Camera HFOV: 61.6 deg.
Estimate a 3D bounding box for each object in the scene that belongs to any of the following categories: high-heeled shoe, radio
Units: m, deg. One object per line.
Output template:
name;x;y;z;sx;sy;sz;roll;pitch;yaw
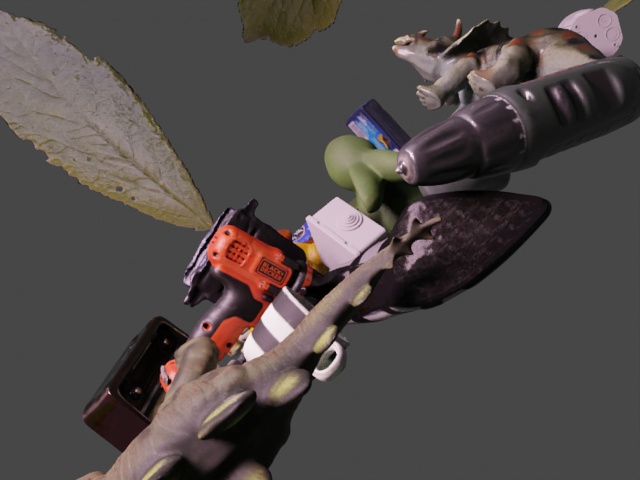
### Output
high-heeled shoe;0.094;0.026;0.490;0.249;0.086;0.145;-19;-17;29
radio;-0.255;0.222;0.831;0.073;0.131;0.230;-45;13;15

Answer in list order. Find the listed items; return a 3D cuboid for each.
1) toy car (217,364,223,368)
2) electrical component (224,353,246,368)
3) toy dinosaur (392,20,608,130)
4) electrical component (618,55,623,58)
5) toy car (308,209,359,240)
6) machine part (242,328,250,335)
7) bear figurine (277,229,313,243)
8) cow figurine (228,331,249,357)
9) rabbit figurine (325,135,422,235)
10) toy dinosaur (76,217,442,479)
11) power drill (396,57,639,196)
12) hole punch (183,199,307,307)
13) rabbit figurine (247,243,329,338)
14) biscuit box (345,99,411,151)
toy car;-0.156;0.201;0.736;0.056;0.073;0.202;-43;4;-28
electrical component;-0.152;0.220;0.867;0.063;0.021;0.094;-38;5;37
toy dinosaur;0.245;-0.206;0.663;0.192;0.131;0.405;-46;31;-13
electrical component;0.340;-0.222;0.716;0.075;0.048;0.119;-43;3;-9
toy car;0.041;-0.013;1.036;0.053;0.089;0.202;-63;-6;30
machine part;-0.056;0.093;0.927;0.079;0.079;0.243;-38;4;42
bear figurine;0.000;0.001;0.871;0.196;0.131;0.120;-35;23;-20
cow figurine;-0.115;0.150;0.960;0.098;0.068;0.167;-35;4;14
rabbit figurine;0.067;-0.057;0.668;0.121;0.170;0.159;-43;3;-2
toy dinosaur;-0.085;0.157;0.407;0.471;0.105;0.199;-51;12;-3
power drill;0.150;-0.084;0.486;0.232;0.086;0.207;-22;-9;-9
hole punch;-0.097;0.031;0.647;0.142;0.115;0.092;-59;27;-12
rabbit figurine;-0.035;0.091;0.714;0.162;0.121;0.173;-27;26;38
biscuit box;0.145;-0.189;1.082;0.059;0.202;0.063;-41;3;45
